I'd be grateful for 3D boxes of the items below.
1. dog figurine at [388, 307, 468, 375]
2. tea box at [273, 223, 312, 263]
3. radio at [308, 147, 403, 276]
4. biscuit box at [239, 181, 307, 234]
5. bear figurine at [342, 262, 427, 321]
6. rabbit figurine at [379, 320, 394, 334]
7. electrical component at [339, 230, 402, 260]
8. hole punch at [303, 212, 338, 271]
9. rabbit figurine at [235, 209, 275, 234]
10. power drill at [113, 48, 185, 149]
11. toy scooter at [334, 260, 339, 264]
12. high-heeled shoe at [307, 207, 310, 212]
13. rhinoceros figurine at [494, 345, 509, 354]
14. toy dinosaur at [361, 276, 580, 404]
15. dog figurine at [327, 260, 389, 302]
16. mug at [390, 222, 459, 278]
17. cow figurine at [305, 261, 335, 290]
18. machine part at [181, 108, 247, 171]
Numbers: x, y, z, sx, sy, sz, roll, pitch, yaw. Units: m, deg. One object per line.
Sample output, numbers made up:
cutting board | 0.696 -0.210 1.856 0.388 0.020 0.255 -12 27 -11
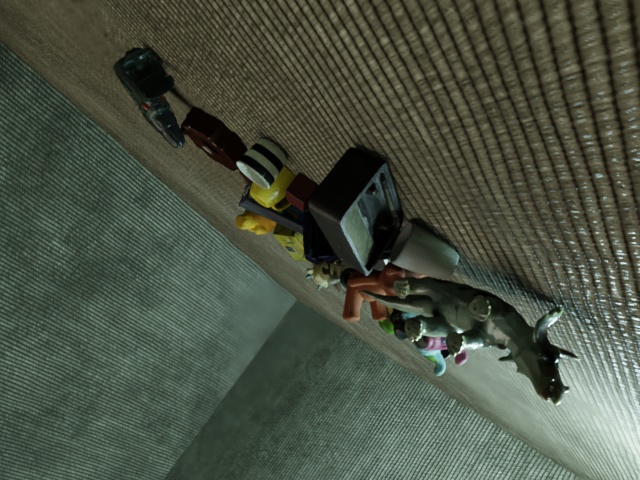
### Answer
dog figurine | 0.254 0.191 1.253 0.219 0.191 0.108 47 137 -4
tea box | -0.056 -0.016 1.464 0.068 0.098 0.169 7 155 24
radio | 0.068 -0.044 0.903 0.073 0.131 0.229 31 167 25
biscuit box | -0.093 -0.075 1.316 0.202 0.059 0.063 26 158 -22
bear figurine | 0.141 0.108 1.131 0.120 0.132 0.196 3 174 -32
rabbit figurine | 0.173 0.156 1.461 0.170 0.121 0.159 49 180 19
electrical component | 0.097 0.011 1.074 0.134 0.058 0.115 0 172 -12
hole punch | -0.003 -0.004 1.251 0.092 0.142 0.116 -1 167 -13
rabbit figurine | -0.136 -0.059 1.546 0.173 0.122 0.162 -3 145 44
power drill | -0.366 -0.319 1.186 0.232 0.086 0.207 55 169 -6
toy scooter | 0.030 0.007 1.394 0.135 0.075 0.183 42 172 9
high-heeled shoe | 0.006 -0.080 1.077 0.145 0.086 0.248 34 172 25
rhinoceros figurine | 0.360 0.188 1.140 0.112 0.073 0.191 31 173 -40
toy dinosaur | 0.261 0.132 0.950 0.192 0.131 0.405 9 -171 -32
dog figurine | 0.083 0.088 1.324 0.172 0.121 0.190 8 174 -14
mug | 0.188 0.030 0.974 0.107 0.081 0.109 26 162 -3
cow figurine | 0.039 0.088 1.558 0.085 0.127 0.195 45 164 -25
machine part | -0.255 -0.239 1.301 0.179 0.056 0.179 35 169 8
